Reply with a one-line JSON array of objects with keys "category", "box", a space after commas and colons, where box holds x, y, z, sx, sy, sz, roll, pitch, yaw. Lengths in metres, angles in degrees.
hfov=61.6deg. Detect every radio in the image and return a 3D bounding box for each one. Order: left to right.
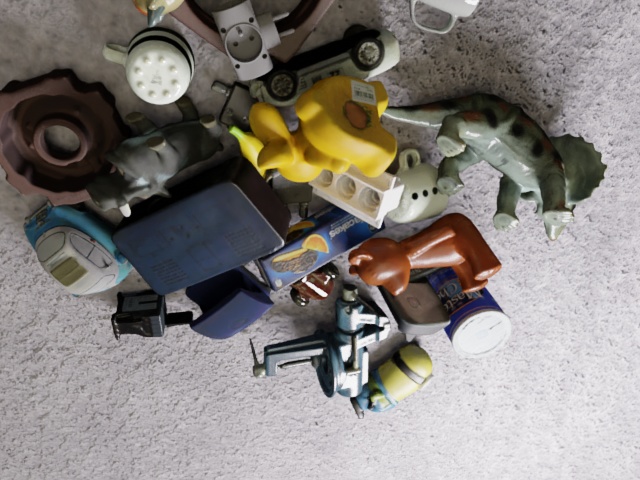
[{"category": "radio", "box": [-0.170, -0.017, 0.762, 0.230, 0.073, 0.131, -22, 121, 20]}]

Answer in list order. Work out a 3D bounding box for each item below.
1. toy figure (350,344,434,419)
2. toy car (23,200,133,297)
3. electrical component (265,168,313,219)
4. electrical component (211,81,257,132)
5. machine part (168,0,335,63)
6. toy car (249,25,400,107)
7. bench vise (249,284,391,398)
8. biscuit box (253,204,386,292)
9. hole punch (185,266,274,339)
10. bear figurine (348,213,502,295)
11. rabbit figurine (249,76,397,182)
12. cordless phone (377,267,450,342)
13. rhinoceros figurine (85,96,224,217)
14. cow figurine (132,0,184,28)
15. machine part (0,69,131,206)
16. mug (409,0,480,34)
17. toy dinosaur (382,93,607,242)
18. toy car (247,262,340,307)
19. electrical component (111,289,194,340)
[{"category": "toy figure", "box": [0.138, 0.275, 1.044, 0.180, 0.082, 0.089, -31, 125, 11]}, {"category": "toy car", "box": [-0.341, 0.021, 0.766, 0.109, 0.103, 0.161, -33, 125, 8]}, {"category": "electrical component", "box": [-0.049, -0.074, 0.802, 0.078, 0.045, 0.102, 2, 122, -12]}, {"category": "electrical component", "box": [-0.110, -0.179, 0.736, 0.094, 0.021, 0.063, 21, 116, -24]}, {"category": "machine part", "box": [-0.081, -0.321, 0.614, 0.201, 0.087, 0.201, 31, 111, -26]}, {"category": "toy car", "box": [0.004, -0.224, 0.699, 0.202, 0.074, 0.056, -20, 127, 1]}, {"category": "bench vise", "box": [0.001, 0.187, 0.935, 0.241, 0.129, 0.223, -7, 125, -16]}, {"category": "biscuit box", "box": [-0.002, -0.002, 0.815, 0.203, 0.059, 0.062, -30, 117, -14]}, {"category": "hole punch", "box": [-0.145, 0.109, 0.875, 0.142, 0.092, 0.115, -38, 125, 8]}, {"category": "bear figurine", "box": [0.147, 0.037, 0.805, 0.196, 0.132, 0.120, -23, 160, -8]}, {"category": "rabbit figurine", "box": [-0.009, -0.119, 0.681, 0.162, 0.122, 0.173, -6, 168, -31]}, {"category": "cordless phone", "box": [0.192, 0.071, 0.888, 0.184, 0.147, 0.088, -27, 138, 2]}, {"category": "rhinoceros figurine", "box": [-0.212, -0.107, 0.694, 0.190, 0.073, 0.112, -39, 157, -30]}, {"category": "cow figurine", "box": [-0.117, -0.283, 0.533, 0.195, 0.086, 0.127, -6, 117, -9]}, {"category": "machine part", "box": [-0.334, -0.132, 0.698, 0.179, 0.056, 0.179, -6, 124, -10]}, {"category": "mug", "box": [0.142, -0.321, 0.673, 0.107, 0.081, 0.109, 12, 127, -7]}, {"category": "toy dinosaur", "box": [0.263, -0.137, 0.783, 0.404, 0.192, 0.131, 36, 145, -15]}, {"category": "toy car", "box": [-0.055, 0.037, 0.869, 0.089, 0.053, 0.202, -40, 122, 17]}, {"category": "electrical component", "box": [-0.266, 0.118, 0.859, 0.119, 0.075, 0.047, -3, 123, -6]}]
